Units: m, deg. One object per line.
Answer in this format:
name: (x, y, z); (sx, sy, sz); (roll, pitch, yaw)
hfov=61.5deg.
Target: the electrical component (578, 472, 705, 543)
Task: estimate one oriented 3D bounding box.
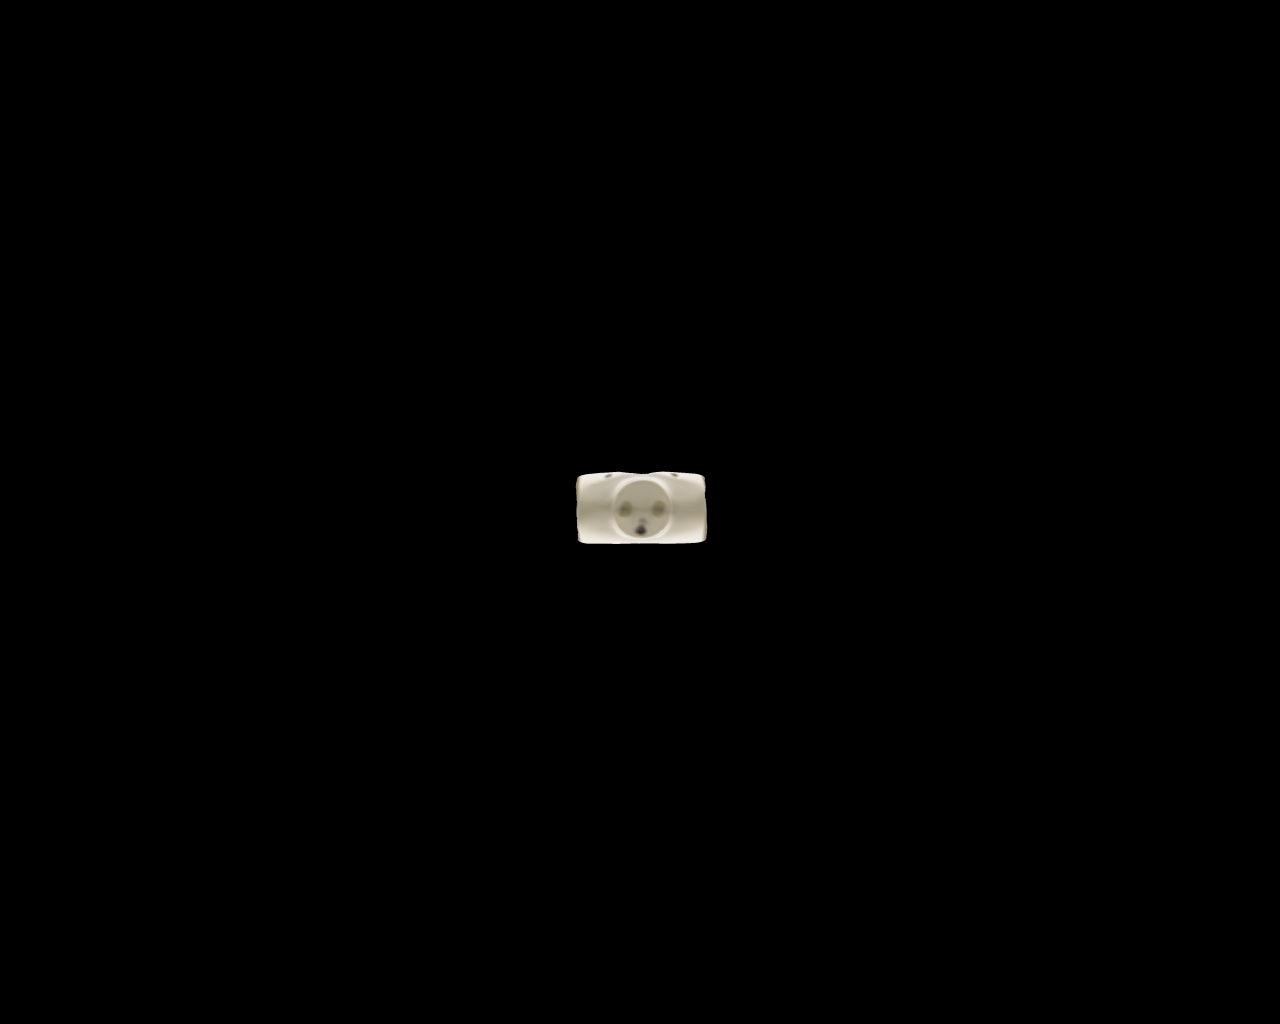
electrical component: (0.001, -0.003, 0.650); (0.077, 0.043, 0.079); (0, 0, 0)
